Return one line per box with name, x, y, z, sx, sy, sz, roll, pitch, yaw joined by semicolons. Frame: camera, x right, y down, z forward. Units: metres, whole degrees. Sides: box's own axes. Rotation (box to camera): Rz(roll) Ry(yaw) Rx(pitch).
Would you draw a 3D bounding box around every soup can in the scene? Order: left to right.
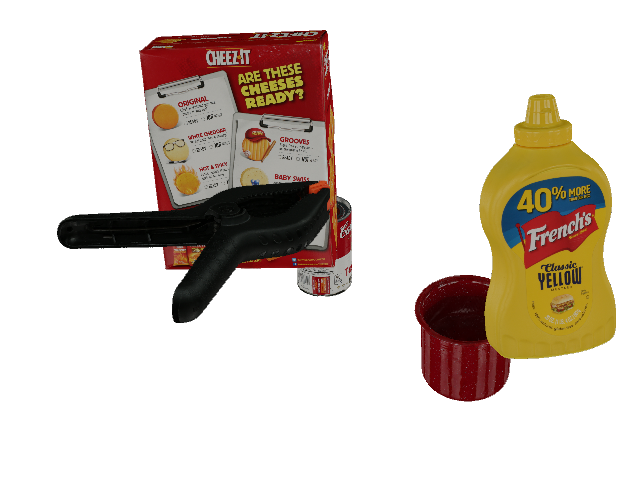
soup can;0.003;0.007;1.249;0.068;0.102;0.068;-1;30;1

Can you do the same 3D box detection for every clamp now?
clamp;-0.081;-0.009;0.807;0.165;0.036;0.209;23;34;36

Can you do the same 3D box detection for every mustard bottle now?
mustard bottle;0.167;-0.012;0.786;0.096;0.191;0.058;-8;17;-7

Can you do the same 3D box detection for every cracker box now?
cracker box;-0.069;-0.082;0.989;0.164;0.214;0.072;-1;23;6

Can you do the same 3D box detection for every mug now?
mug;0.133;0.084;0.980;0.093;0.081;0.117;-1;39;5
